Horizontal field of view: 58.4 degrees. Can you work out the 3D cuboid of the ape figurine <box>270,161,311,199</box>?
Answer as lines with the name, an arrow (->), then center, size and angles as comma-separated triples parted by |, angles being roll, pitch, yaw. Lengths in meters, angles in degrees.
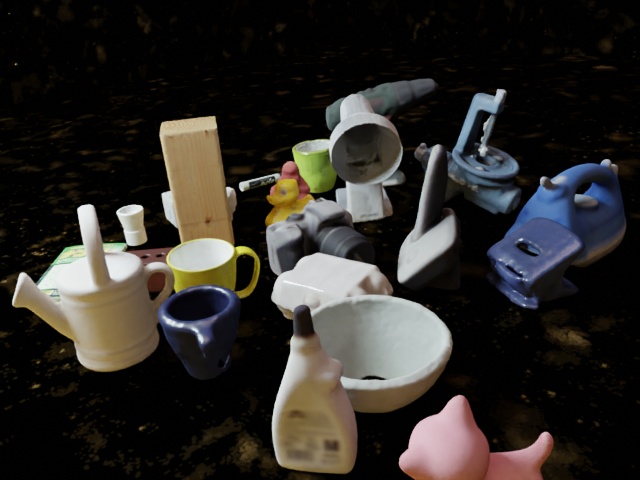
ape figurine -> -0.057, -0.106, 1.107 | 0.077, 0.092, 0.076 | 4, 27, 16

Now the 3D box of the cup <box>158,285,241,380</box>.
cup -> -0.128, 0.117, 0.650 | 0.092, 0.095, 0.117 | -11, 27, -15

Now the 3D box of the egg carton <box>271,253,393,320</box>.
egg carton -> 0.015, 0.071, 0.754 | 0.149, 0.069, 0.107 | 12, 30, 29

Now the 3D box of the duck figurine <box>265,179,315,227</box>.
duck figurine -> -0.054, -0.070, 1.038 | 0.105, 0.086, 0.077 | -21, 31, -32

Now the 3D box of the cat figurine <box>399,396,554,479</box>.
cat figurine -> 0.125, 0.179, 0.459 | 0.127, 0.118, 0.067 | -3, 26, 1

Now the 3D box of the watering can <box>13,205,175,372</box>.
watering can -> -0.268, 0.054, 0.686 | 0.173, 0.194, 0.100 | -25, 33, -37

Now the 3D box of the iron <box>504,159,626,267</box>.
iron -> 0.405, -0.058, 0.883 | 0.259, 0.141, 0.118 | -21, 31, -32

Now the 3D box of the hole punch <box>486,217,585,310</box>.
hole punch -> 0.290, 0.028, 0.779 | 0.101, 0.091, 0.108 | -12, 27, -16

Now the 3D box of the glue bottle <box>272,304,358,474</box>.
glue bottle -> -0.008, 0.133, 0.510 | 0.078, 0.173, 0.037 | 2, 26, 12

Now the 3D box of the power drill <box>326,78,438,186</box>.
power drill -> 0.129, -0.220, 1.182 | 0.229, 0.209, 0.075 | -6, 26, -4

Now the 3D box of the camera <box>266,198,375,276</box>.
camera -> 0.008, 0.003, 0.861 | 0.143, 0.101, 0.136 | -18, 29, -26

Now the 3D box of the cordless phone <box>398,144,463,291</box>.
cordless phone -> 0.157, -0.032, 0.815 | 0.094, 0.185, 0.147 | 0, 26, 8

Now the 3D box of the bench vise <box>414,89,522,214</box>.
bench vise -> 0.260, -0.162, 1.029 | 0.206, 0.220, 0.122 | 8, 28, 23

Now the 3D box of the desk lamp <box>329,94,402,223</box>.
desk lamp -> 0.073, -0.141, 1.019 | 0.118, 0.214, 0.203 | -5, 26, -2

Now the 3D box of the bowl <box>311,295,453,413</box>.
bowl -> 0.056, 0.132, 0.617 | 0.167, 0.075, 0.167 | -3, 26, 2
